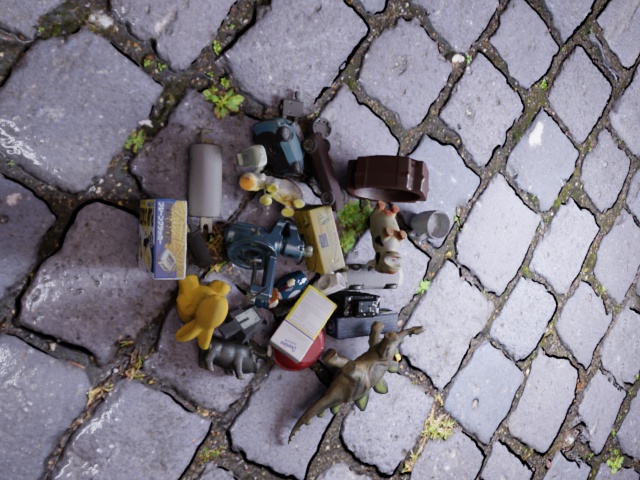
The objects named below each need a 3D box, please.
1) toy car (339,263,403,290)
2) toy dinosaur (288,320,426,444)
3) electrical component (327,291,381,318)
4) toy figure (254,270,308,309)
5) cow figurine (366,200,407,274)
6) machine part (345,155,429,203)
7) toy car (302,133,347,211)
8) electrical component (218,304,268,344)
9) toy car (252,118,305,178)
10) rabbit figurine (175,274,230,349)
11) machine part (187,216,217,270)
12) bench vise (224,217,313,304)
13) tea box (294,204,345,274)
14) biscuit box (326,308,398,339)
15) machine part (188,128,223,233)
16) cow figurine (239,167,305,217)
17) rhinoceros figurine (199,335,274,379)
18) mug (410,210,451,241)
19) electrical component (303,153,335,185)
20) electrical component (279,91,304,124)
[{"bbox_3d":[0.142,0.101,1.487,0.202,0.056,0.073,1,86,-25],"label":"toy car"},{"bbox_3d":[0.091,0.368,1.427,0.471,0.105,0.198,-31,126,-10],"label":"toy dinosaur"},{"bbox_3d":[0.092,0.169,1.422,0.115,0.134,0.058,1,93,-30],"label":"electrical component"},{"bbox_3d":[-0.103,0.130,1.354,0.154,0.058,0.064,-31,140,-23],"label":"toy figure"},{"bbox_3d":[0.172,0.006,1.442,0.085,0.127,0.195,8,50,-23],"label":"cow figurine"},{"bbox_3d":[0.177,-0.156,1.392,0.201,0.201,0.087,20,75,-72],"label":"machine part"},{"bbox_3d":[0.010,-0.167,1.335,0.089,0.053,0.202,-18,91,-65],"label":"toy car"},{"bbox_3d":[-0.189,0.205,1.278,0.075,0.047,0.119,47,49,14],"label":"electrical component"},{"bbox_3d":[-0.084,-0.239,1.326,0.103,0.109,0.161,-50,123,-35],"label":"toy car"},{"bbox_3d":[-0.268,0.158,1.212,0.122,0.173,0.162,29,75,-30],"label":"rabbit figurine"},{"bbox_3d":[-0.294,0.004,1.249,0.039,0.084,0.138,-48,123,-41],"label":"machine part"},{"bbox_3d":[-0.128,0.052,1.283,0.223,0.129,0.241,21,49,-20],"label":"bench vise"},{"bbox_3d":[-0.003,-0.004,1.382,0.068,0.098,0.169,-20,100,-26],"label":"tea box"},{"bbox_3d":[0.117,0.228,1.479,0.202,0.059,0.062,-1,95,-28],"label":"biscuit box"},{"bbox_3d":[-0.267,-0.136,1.248,0.079,0.079,0.243,0,94,-28],"label":"machine part"},{"bbox_3d":[-0.119,-0.133,1.324,0.167,0.098,0.068,29,124,-25],"label":"cow figurine"},{"bbox_3d":[-0.205,0.279,1.313,0.190,0.073,0.112,15,76,-26],"label":"rhinoceros figurine"},{"bbox_3d":[0.301,-0.036,1.534,0.109,0.107,0.080,-46,111,-14],"label":"mug"},{"bbox_3d":[-0.013,-0.194,1.395,0.078,0.045,0.102,39,75,-26],"label":"electrical component"},{"bbox_3d":[-0.074,-0.334,1.368,0.063,0.021,0.094,5,92,-27],"label":"electrical component"}]
